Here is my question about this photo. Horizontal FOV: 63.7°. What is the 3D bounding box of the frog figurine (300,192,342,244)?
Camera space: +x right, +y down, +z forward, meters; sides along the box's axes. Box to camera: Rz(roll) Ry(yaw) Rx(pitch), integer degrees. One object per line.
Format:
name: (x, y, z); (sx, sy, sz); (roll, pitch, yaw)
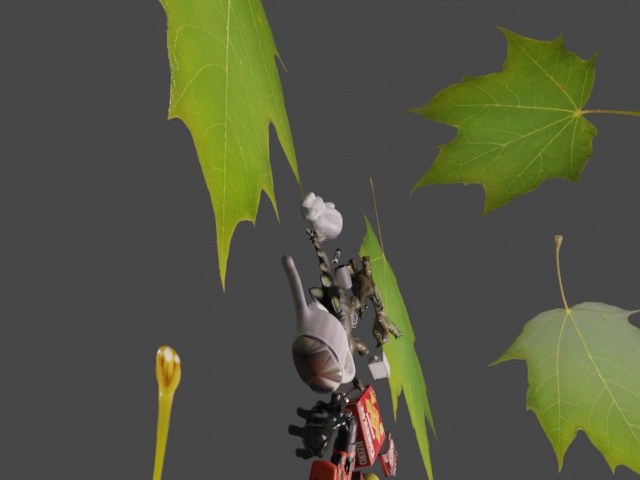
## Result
frog figurine: (0.005, -0.080, 1.587); (0.140, 0.123, 0.156); (-51, 139, -50)

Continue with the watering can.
watering can: (-0.017, 0.214, 1.235); (0.345, 0.103, 0.228); (57, 18, -11)

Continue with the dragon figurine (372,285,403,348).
dragon figurine: (0.240, 0.300, 2.080); (0.406, 0.122, 0.246); (56, 15, -75)
